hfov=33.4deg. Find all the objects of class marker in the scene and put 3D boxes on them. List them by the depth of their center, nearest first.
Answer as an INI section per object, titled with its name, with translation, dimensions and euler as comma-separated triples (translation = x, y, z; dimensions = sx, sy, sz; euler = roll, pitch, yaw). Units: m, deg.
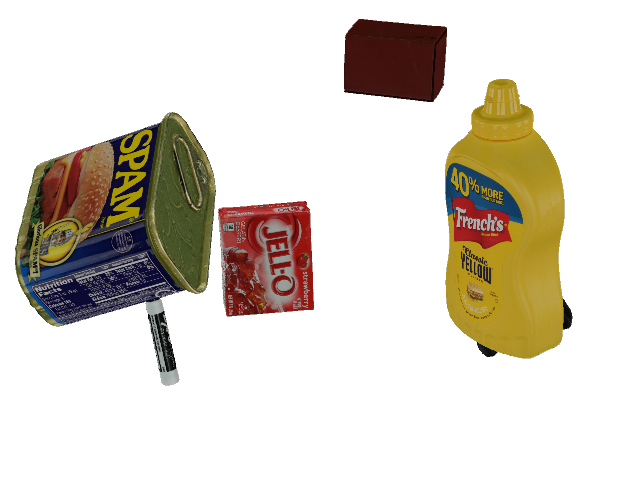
[marker]
translation = -0.167, 0.091, 1.105
dimensions = 0.020, 0.121, 0.020
euler = -9, 15, 2

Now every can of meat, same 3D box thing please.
[can of meat]
translation = -0.106, -0.010, 0.559
dimensions = 0.084, 0.102, 0.057
euler = -16, -46, 16

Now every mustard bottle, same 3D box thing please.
[mustard bottle]
translation = 0.127, -0.019, 0.743
dimensions = 0.058, 0.192, 0.096
euler = -19, 30, -26

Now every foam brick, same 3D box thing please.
[foam brick]
translation = 0.062, -0.150, 0.889
dimensions = 0.078, 0.051, 0.053
euler = 9, 28, 14

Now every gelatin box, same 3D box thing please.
[gelatin box]
translation = -0.044, 0.015, 0.867
dimensions = 0.073, 0.089, 0.030
euler = -4, 22, -8

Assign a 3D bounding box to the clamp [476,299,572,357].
[clamp]
translation = 0.172, 0.022, 0.990
dimensions = 0.120, 0.171, 0.039
euler = -25, 7, -42
